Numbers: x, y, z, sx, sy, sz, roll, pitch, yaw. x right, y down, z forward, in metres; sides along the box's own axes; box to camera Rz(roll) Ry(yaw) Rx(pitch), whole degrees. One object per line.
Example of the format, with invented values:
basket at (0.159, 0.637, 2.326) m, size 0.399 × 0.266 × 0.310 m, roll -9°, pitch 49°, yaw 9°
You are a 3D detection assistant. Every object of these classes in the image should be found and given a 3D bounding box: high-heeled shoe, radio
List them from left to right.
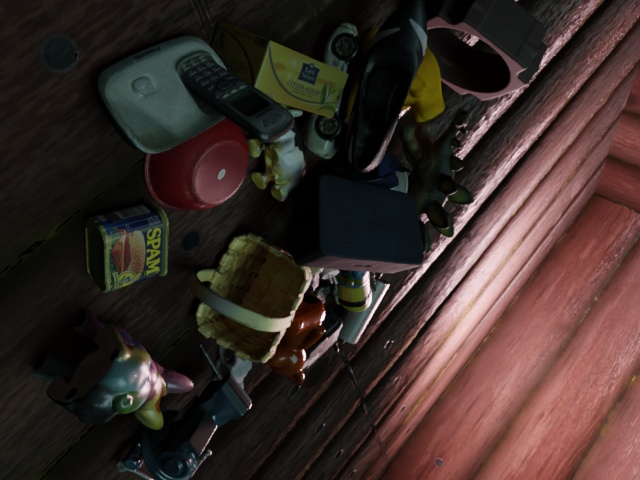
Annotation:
radio at (0.063, -0.021, 0.866) m, size 0.229 × 0.073 × 0.131 m, roll 8°, pitch 71°, yaw -40°
high-heeled shoe at (0.092, -0.219, 0.771) m, size 0.145 × 0.086 × 0.248 m, roll -66°, pitch 172°, yaw -56°

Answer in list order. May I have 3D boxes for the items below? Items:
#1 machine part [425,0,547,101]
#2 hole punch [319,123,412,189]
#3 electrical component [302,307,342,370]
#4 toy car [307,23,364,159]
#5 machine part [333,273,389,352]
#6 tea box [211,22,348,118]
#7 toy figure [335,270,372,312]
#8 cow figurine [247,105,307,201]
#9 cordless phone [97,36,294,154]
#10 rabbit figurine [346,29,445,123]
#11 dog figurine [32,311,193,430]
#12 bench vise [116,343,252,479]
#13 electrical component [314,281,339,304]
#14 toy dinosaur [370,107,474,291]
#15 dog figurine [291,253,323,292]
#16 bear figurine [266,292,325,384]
machine part at (0.260, -0.335, 0.911) m, size 0.087 × 0.201 × 0.201 m, roll -60°, pitch -165°, yaw -4°
hole punch at (0.075, -0.130, 0.940) m, size 0.115 × 0.142 × 0.092 m, roll 29°, pitch 91°, yaw -46°
electrical component at (-0.018, 0.222, 1.174) m, size 0.134 × 0.058 × 0.114 m, roll -38°, pitch 158°, yaw -27°
toy car at (0.023, -0.223, 0.810) m, size 0.073 × 0.056 × 0.201 m, roll -6°, pitch 108°, yaw -77°
machine part at (0.093, 0.159, 1.285) m, size 0.079 × 0.079 × 0.243 m, roll 14°, pitch 106°, yaw -59°
tea box at (-0.053, -0.217, 0.700) m, size 0.169 × 0.098 × 0.068 m, roll 0°, pitch 117°, yaw -54°
toy figure at (0.072, 0.086, 1.172) m, size 0.082 × 0.089 × 0.180 m, roll -28°, pitch 142°, yaw -28°
cow figurine at (-0.056, -0.147, 0.788) m, size 0.098 × 0.068 × 0.167 m, roll -45°, pitch 152°, yaw -30°
cordless phone at (-0.131, -0.134, 0.577) m, size 0.146 × 0.184 × 0.088 m, roll -38°, pitch 149°, yaw -31°
rabbit figurine at (0.113, -0.258, 0.893) m, size 0.173 × 0.122 × 0.162 m, roll -25°, pitch 137°, yaw -15°
dog figurine at (-0.252, 0.198, 0.729) m, size 0.108 × 0.192 × 0.219 m, roll -55°, pitch 135°, yaw -16°
bench vise at (-0.238, 0.315, 0.890) m, size 0.241 × 0.224 × 0.128 m, roll -32°, pitch 111°, yaw 20°
electrical component at (-0.004, 0.121, 1.137) m, size 0.102 × 0.045 × 0.078 m, roll 0°, pitch 117°, yaw -55°
toy dinosaur at (0.175, -0.070, 1.066) m, size 0.105 × 0.199 × 0.471 m, roll -21°, pitch 156°, yaw -35°
dog figurine at (-0.005, -0.004, 1.002) m, size 0.190 × 0.121 × 0.172 m, roll -36°, pitch -157°, yaw 32°
bear figurine at (-0.070, 0.191, 1.044) m, size 0.132 × 0.120 × 0.195 m, roll -4°, pitch 126°, yaw -50°
